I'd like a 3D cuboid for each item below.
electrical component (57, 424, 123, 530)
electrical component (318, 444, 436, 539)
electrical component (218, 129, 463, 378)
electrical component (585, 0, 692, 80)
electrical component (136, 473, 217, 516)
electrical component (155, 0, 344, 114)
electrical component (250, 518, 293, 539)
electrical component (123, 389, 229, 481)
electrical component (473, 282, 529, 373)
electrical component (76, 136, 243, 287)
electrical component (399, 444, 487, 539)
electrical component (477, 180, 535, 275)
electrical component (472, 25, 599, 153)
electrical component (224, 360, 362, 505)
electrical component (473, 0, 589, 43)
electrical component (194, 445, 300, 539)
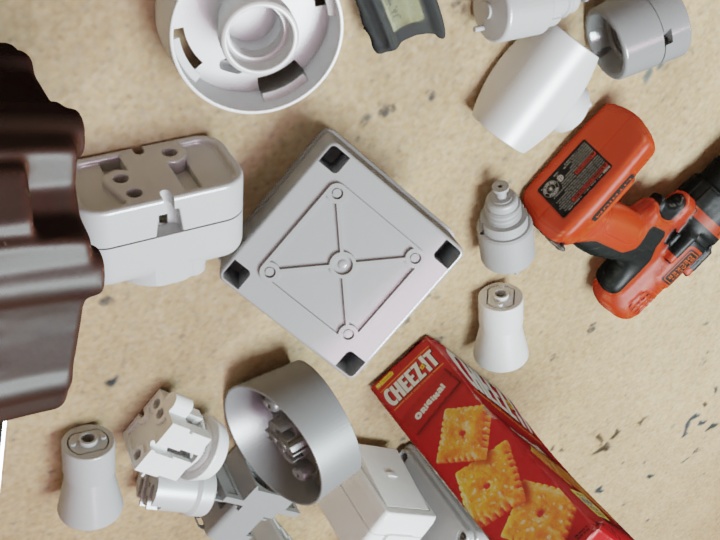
[{"bbox_3d":[-0.182,0.137,0.722,0.044,0.044,0.065,-12,128,-27],"label":"electrical component"},{"bbox_3d":[0.014,0.189,0.866,0.062,0.096,0.061,17,115,-43],"label":"electrical component"},{"bbox_3d":[-0.013,-0.010,0.656,0.109,0.056,0.108,39,98,-14],"label":"electrical component"},{"bbox_3d":[0.180,-0.156,0.701,0.047,0.055,0.055,-25,138,-8],"label":"electrical component"},{"bbox_3d":[-0.133,0.156,0.776,0.046,0.040,0.040,13,118,-36],"label":"electrical component"},{"bbox_3d":[-0.057,-0.133,0.564,0.099,0.064,0.099,-9,127,-12],"label":"electrical component"},{"bbox_3d":[-0.086,0.251,0.889,0.076,0.047,0.083,-33,139,-5],"label":"electrical component"},{"bbox_3d":[-0.125,0.117,0.741,0.055,0.048,0.066,29,107,-39],"label":"electrical component"},{"bbox_3d":[0.110,0.043,0.843,0.044,0.044,0.065,-22,132,-18],"label":"electrical component"},{"bbox_3d":[-0.116,-0.031,0.605,0.095,0.053,0.059,-15,134,-24],"label":"electrical component"},{"bbox_3d":[0.056,0.224,0.918,0.056,0.108,0.108,11,120,-44],"label":"electrical component"},{"bbox_3d":[0.104,-0.032,0.770,0.040,0.040,0.078,-27,138,-12],"label":"electrical component"},{"bbox_3d":[0.125,-0.114,0.707,0.079,0.043,0.077,20,114,-44],"label":"electrical component"},{"bbox_3d":[-0.046,0.115,0.758,0.064,0.099,0.099,-28,138,-21],"label":"electrical component"},{"bbox_3d":[0.105,-0.163,0.652,0.078,0.040,0.040,-16,135,-23],"label":"electrical component"},{"bbox_3d":[-0.090,0.174,0.819,0.063,0.042,0.081,-48,137,14],"label":"electrical component"}]
